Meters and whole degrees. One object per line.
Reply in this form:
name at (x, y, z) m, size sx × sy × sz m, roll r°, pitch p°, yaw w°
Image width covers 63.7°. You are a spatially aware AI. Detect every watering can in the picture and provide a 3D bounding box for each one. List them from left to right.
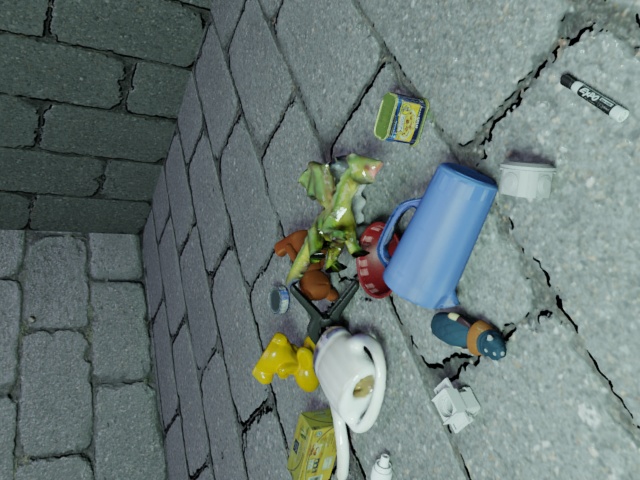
watering can at (0.053, 0.347, 1.163) m, size 0.104 × 0.342 × 0.228 m, roll 5°, pitch -156°, yaw -29°

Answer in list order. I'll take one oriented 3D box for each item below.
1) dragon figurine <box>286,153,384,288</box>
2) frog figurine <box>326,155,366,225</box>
dragon figurine at (0.004, -0.058, 1.161) m, size 0.122 × 0.247 × 0.404 m, roll 7°, pitch 155°, yaw -35°
frog figurine at (0.065, -0.117, 1.230) m, size 0.135 × 0.159 × 0.125 m, roll -38°, pitch -178°, yaw 33°
